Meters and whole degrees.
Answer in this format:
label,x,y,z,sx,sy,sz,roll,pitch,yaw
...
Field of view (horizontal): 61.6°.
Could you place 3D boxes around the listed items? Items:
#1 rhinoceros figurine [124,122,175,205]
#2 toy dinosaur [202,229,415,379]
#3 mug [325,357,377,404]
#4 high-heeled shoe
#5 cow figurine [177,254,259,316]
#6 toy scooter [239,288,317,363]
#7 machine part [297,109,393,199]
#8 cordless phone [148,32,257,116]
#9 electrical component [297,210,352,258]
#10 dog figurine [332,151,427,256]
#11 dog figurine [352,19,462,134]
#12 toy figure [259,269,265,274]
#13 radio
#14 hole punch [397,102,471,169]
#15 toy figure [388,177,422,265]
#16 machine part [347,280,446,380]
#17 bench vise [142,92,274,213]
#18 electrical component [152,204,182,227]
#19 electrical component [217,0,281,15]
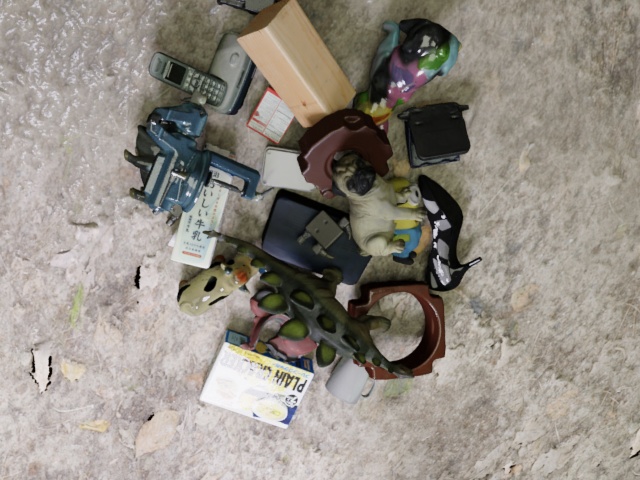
label,x,y,z,sx,sy,sz,roll,pitch,yaw
rhinoceros figurine,-0.312,-0.158,1.035,0.112,0.073,0.190,3,98,6
toy dinosaur,-0.017,0.119,1.022,0.472,0.198,0.105,37,110,10
mug,0.082,0.310,1.223,0.109,0.081,0.107,24,95,-8
high-heeled shoe,0.240,-0.009,1.153,0.145,0.086,0.248,-31,91,37
cow figurine,-0.210,0.088,1.104,0.195,0.127,0.085,-33,110,9
toy scooter,-0.096,0.205,1.161,0.184,0.075,0.135,40,69,-11
machine part,0.047,-0.154,0.996,0.179,0.056,0.179,-7,137,-7
cordless phone,-0.212,-0.327,0.995,0.184,0.089,0.146,23,105,-7
electrical component,0.015,-0.012,1.058,0.078,0.045,0.102,41,96,15
dog figurine,0.073,-0.058,0.989,0.190,0.121,0.172,23,105,-30
dog figurine,0.142,-0.280,0.990,0.108,0.192,0.219,20,95,-36
toy figure,-0.083,0.084,1.144,0.058,0.064,0.154,-45,103,5
radio,-0.002,-0.003,1.120,0.229,0.073,0.131,21,106,-9
hole punch,0.229,-0.206,1.074,0.142,0.092,0.115,-9,79,1
toy figure,0.166,-0.040,1.116,0.089,0.082,0.180,-5,111,-5
machine part,0.163,0.191,1.164,0.201,0.087,0.200,-4,93,-8
bench vise,-0.203,-0.138,0.968,0.240,0.129,0.223,21,79,-25
electrical component,-0.297,-0.076,1.099,0.063,0.021,0.094,41,100,-15
electrical component,-0.113,-0.467,0.969,0.134,0.058,0.114,12,108,-8
